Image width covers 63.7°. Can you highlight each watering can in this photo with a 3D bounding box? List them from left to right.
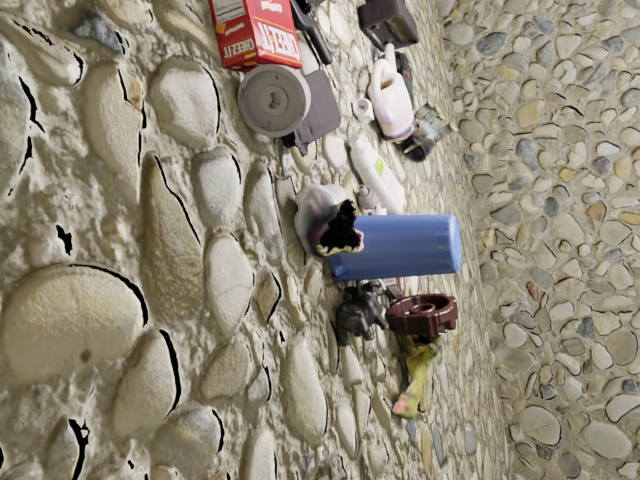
[{"bbox_3d":[0.208,-0.424,1.490,0.356,0.103,0.220,-69,142,-48],"label":"watering can"}]

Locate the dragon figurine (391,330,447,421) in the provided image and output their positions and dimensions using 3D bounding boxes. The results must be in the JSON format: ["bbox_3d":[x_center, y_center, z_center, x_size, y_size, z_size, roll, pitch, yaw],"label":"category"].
[{"bbox_3d":[0.261,0.323,1.338,0.414,0.122,0.240,-26,121,-64],"label":"dragon figurine"}]

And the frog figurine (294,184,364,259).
[{"bbox_3d":[0.003,-0.046,0.916,0.135,0.122,0.162,49,2,-37],"label":"frog figurine"}]
